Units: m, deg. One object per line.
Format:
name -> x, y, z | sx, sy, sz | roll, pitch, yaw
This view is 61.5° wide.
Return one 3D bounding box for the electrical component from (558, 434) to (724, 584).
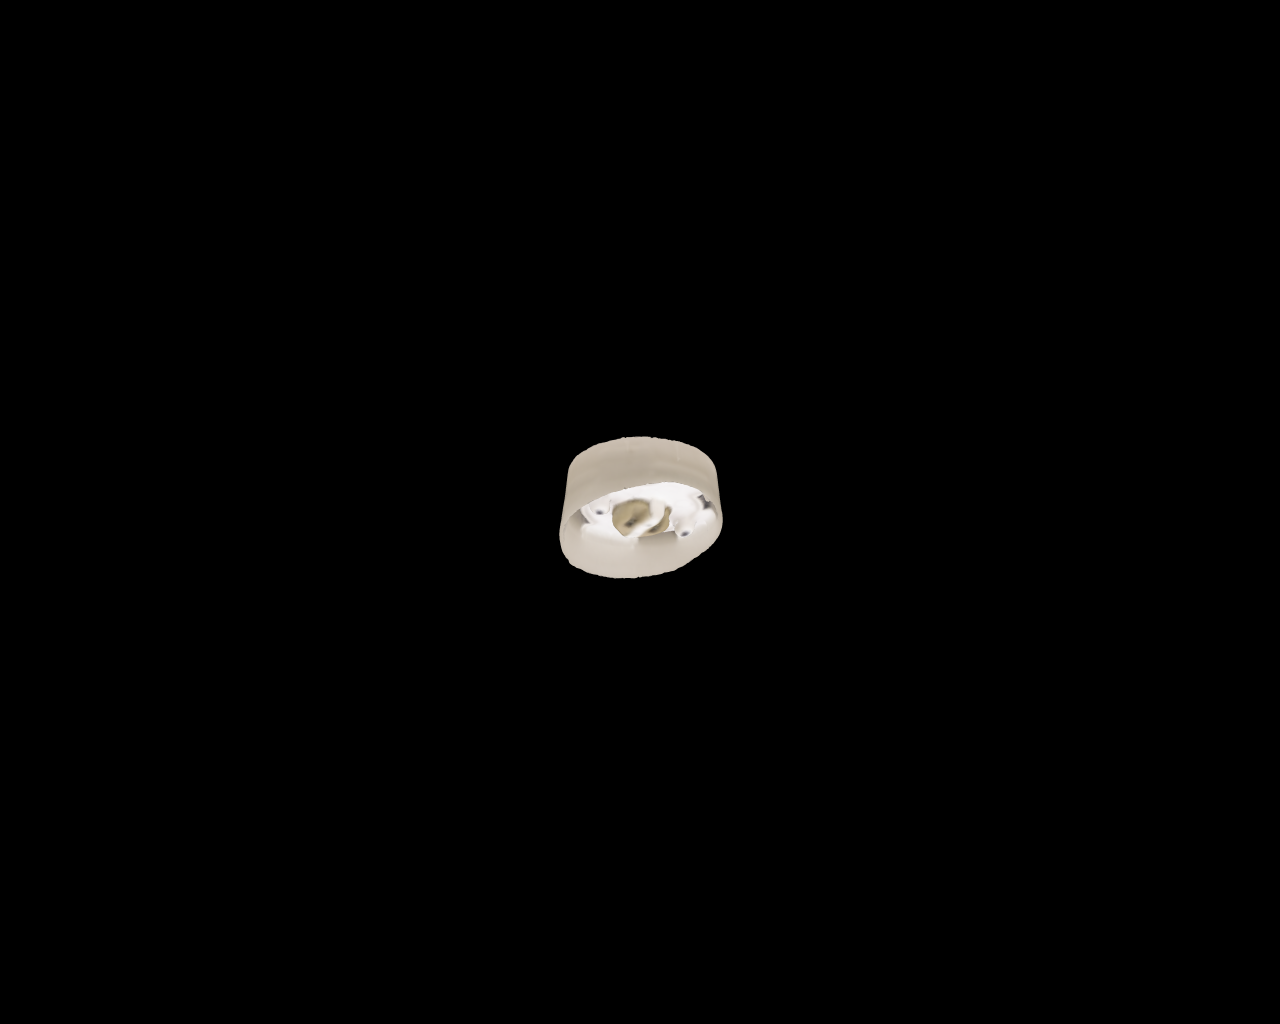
electrical component -> 0.001, -0.003, 0.650 | 0.099, 0.064, 0.099 | 0, -24, 0
